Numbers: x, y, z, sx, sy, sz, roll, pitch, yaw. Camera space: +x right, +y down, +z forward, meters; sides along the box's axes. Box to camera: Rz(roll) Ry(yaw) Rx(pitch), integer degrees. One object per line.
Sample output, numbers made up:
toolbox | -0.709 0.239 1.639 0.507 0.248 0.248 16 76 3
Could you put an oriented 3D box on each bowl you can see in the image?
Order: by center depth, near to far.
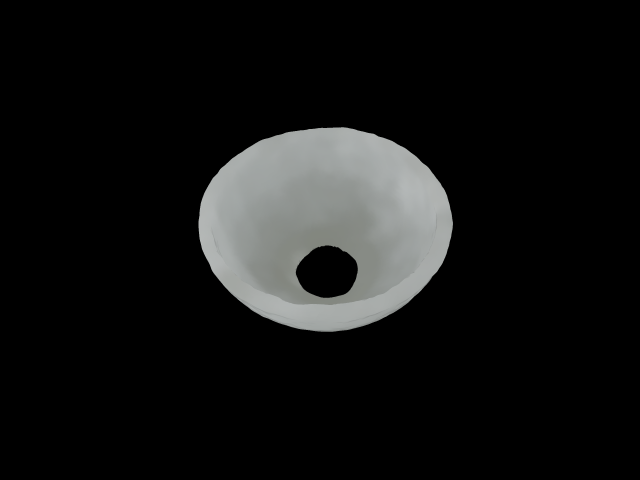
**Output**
bowl | 0.004 0.001 0.400 0.167 0.075 0.167 0 51 0
